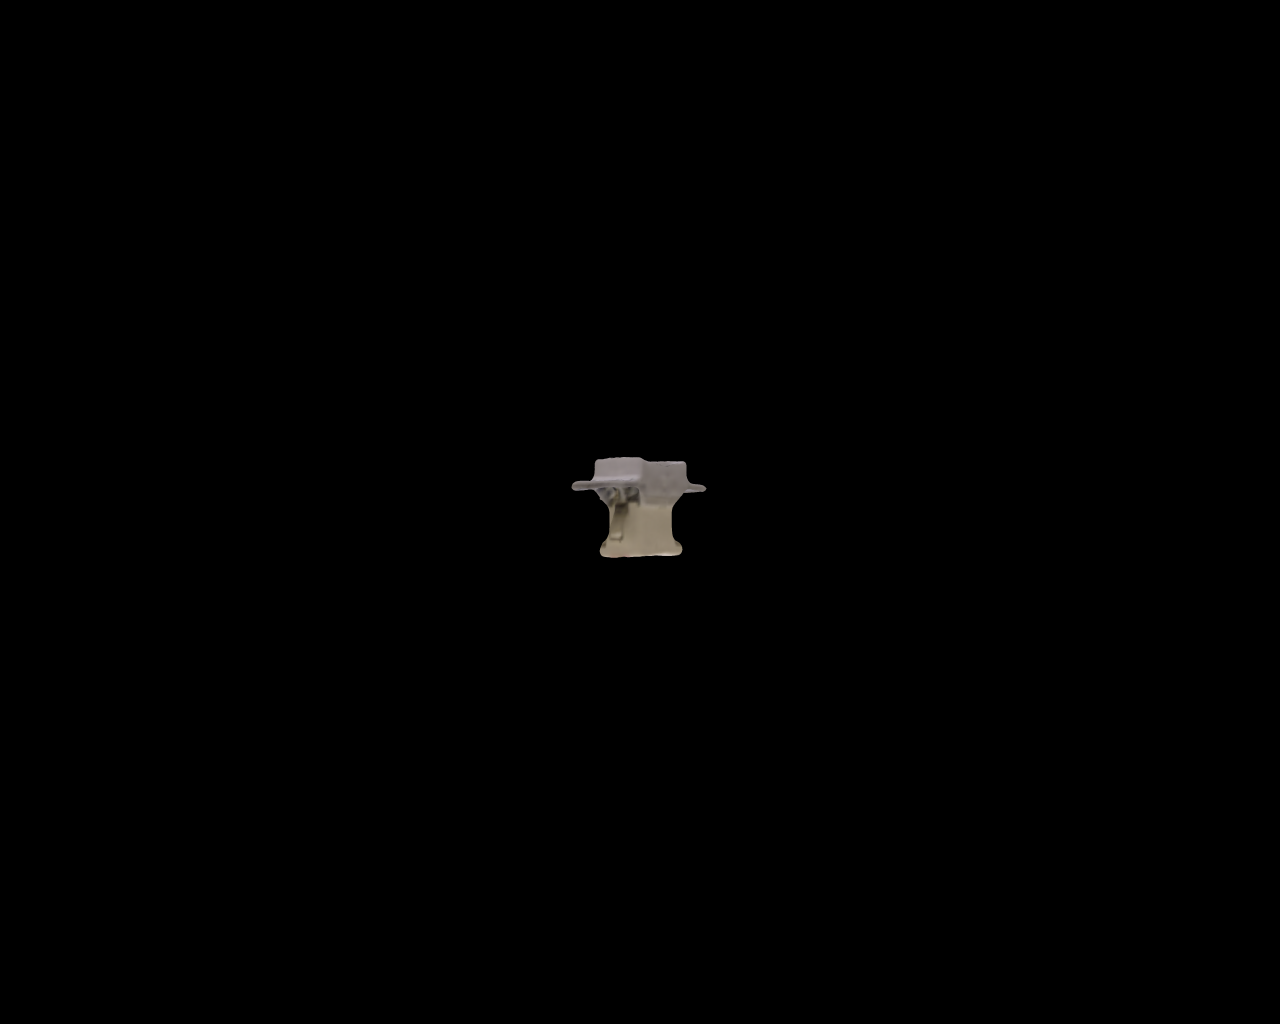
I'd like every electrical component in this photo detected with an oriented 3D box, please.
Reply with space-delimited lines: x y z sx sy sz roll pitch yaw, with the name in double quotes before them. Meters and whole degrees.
"electrical component" 0.001 -0.003 0.650 0.042 0.063 0.081 -2 -3 43
